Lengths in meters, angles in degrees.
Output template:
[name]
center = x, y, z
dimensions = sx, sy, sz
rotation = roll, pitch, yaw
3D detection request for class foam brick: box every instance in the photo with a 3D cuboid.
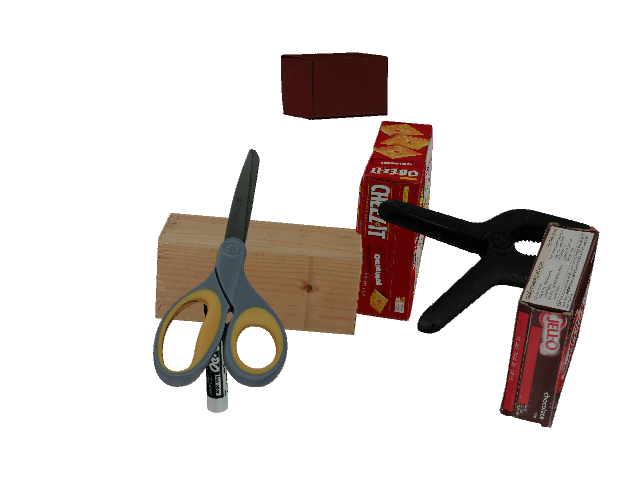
[foam brick]
center = 0.012, -0.131, 0.905
dimensions = 0.078, 0.051, 0.053
rotation = -7, 16, -30

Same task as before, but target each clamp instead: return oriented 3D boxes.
[clamp]
center = 0.168, 0.019, 1.032
dimensions = 0.210, 0.164, 0.036
rotation = -2, -42, -5

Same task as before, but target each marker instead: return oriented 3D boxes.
[marker]
center = -0.091, 0.095, 0.926
dimensions = 0.020, 0.121, 0.020
rotation = 0, 26, 0

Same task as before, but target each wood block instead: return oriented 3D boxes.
[wood block]
center = -0.063, 0.035, 1.119
dimensions = 0.206, 0.091, 0.090
rotation = 5, 20, -1

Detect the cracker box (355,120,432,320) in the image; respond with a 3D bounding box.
[cracker box]
center = 0.084, -0.030, 1.225
dimensions = 0.072, 0.164, 0.213
rotation = 6, 23, 8

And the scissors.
[scissors]
center = -0.046, 0.021, 0.738
dimensions = 0.096, 0.201, 0.016
rotation = 21, -35, 10

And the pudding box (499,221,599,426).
[pudding box]
center = 0.152, 0.053, 0.704
dimensions = 0.039, 0.090, 0.113
rotation = 13, 32, 14
